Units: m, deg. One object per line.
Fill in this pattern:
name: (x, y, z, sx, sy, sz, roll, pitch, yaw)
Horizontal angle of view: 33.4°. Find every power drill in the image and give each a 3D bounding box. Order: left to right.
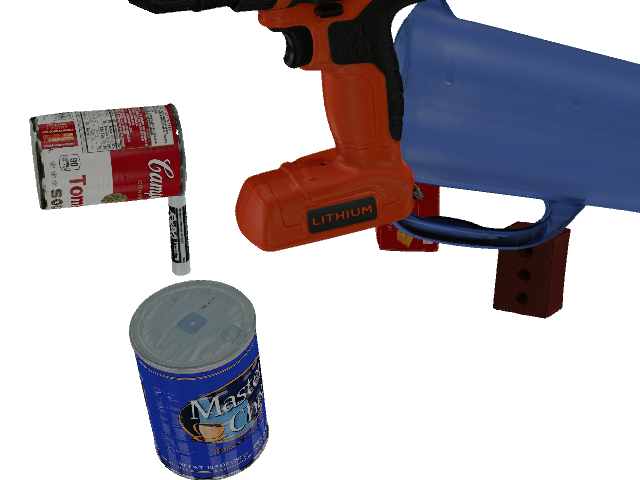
power drill: (-0.012, -0.088, 0.572, 0.184, 0.188, 0.057, -13, 37, -18)

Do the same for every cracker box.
cracker box: (0.091, -0.104, 1.179, 0.072, 0.164, 0.213, -1, 24, 2)

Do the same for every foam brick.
foam brick: (0.194, 0.026, 0.979, 0.053, 0.078, 0.051, 10, 16, 28)

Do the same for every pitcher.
pitcher: (0.164, -0.081, 0.815, 0.242, 0.149, 0.145, 11, 43, -4)

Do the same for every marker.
marker: (-0.145, -0.021, 1.084, 0.020, 0.121, 0.020, 0, 29, 0)

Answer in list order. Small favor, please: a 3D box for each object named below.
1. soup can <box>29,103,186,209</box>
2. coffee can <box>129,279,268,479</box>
soup can: (-0.153, -0.060, 0.765, 0.102, 0.068, 0.069, -7, 2, -16)
coffee can: (-0.100, 0.119, 0.902, 0.103, 0.140, 0.103, -2, 40, 2)
